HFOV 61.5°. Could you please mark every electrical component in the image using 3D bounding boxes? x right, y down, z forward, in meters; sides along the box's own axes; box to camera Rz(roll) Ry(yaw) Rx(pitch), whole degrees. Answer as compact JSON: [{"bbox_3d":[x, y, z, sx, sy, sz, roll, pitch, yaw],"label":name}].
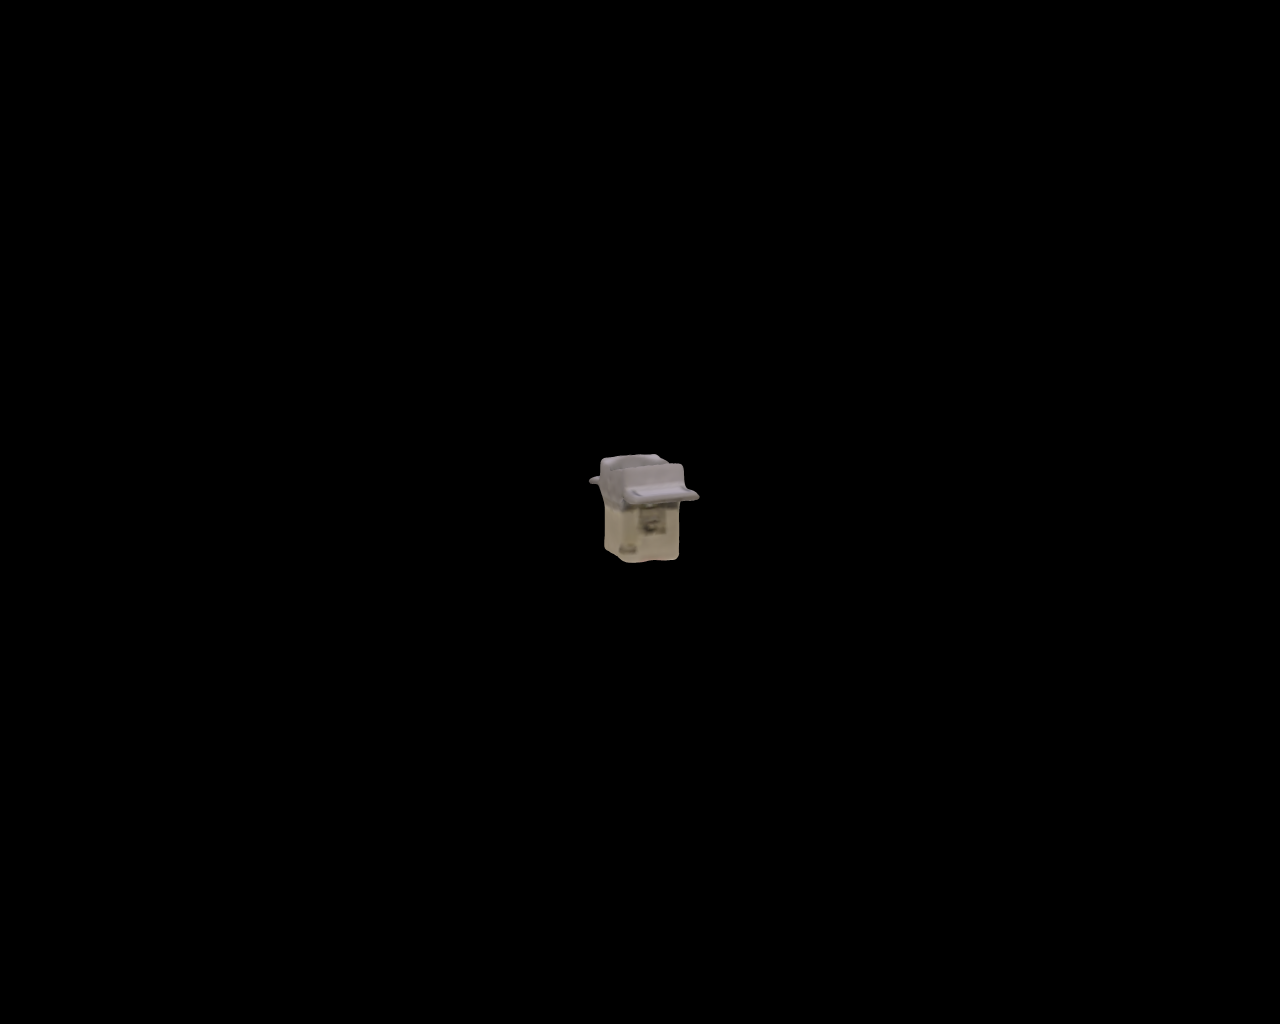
[{"bbox_3d":[0.001,-0.003,0.650,0.042,0.063,0.081,-4,13,-19],"label":"electrical component"}]
